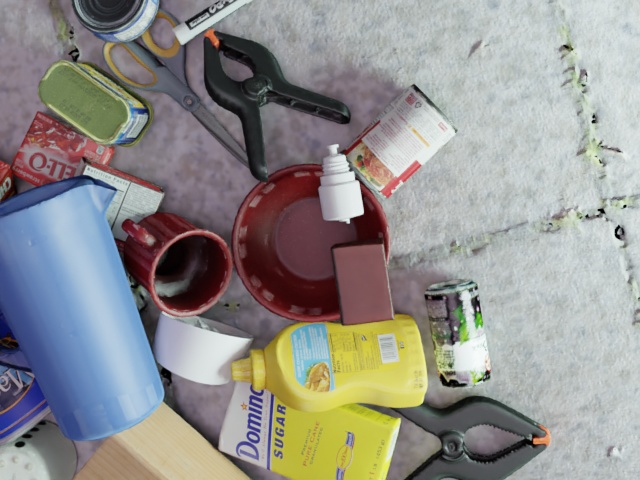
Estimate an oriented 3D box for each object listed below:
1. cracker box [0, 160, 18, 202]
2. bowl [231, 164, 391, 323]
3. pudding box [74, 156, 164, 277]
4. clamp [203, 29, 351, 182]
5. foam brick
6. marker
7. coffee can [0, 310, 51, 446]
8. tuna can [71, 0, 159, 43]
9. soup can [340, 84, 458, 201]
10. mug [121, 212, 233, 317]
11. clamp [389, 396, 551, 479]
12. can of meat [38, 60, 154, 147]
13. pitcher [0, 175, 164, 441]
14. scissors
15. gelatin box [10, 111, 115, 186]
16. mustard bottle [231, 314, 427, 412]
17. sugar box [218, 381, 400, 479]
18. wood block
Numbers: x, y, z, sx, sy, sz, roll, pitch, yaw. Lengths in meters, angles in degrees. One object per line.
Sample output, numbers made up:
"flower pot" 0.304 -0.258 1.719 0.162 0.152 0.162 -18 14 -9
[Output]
"cracker box" -0.448 -0.044 1.091 0.214 0.072 0.164 24 63 4
"bowl" -0.007 0.001 1.095 0.162 0.055 0.162 1 96 5
"pudding box" -0.225 -0.019 1.109 0.090 0.039 0.113 22 97 -20
"clamp" -0.067 -0.139 1.076 0.171 0.039 0.120 39 65 14
"foam brick" 0.042 0.039 1.039 0.051 0.053 0.078 -8 95 6
"marker" -0.095 -0.239 1.091 0.121 0.020 0.020 -32 92 -1
"coffee can" -0.336 0.127 1.108 0.103 0.103 0.140 -35 100 8
"tuna can" -0.210 -0.248 1.093 0.086 0.033 0.086 -1 83 12
"soup can" 0.079 -0.098 1.071 0.102 0.068 0.068 -44 90 7
"mug" -0.155 0.015 1.077 0.117 0.082 0.093 38 85 -39
"clamp" 0.130 0.202 1.111 0.210 0.036 0.164 -12 95 10
"can of meat" -0.229 -0.139 1.090 0.102 0.084 0.057 35 97 1
"pitcher" -0.251 0.070 1.033 0.149 0.144 0.243 -6 108 42
"scissors" -0.131 -0.165 1.112 0.202 0.016 0.096 31 98 2
"gelatin box" -0.272 -0.084 1.126 0.089 0.030 0.073 28 96 3
"mustard bottle" 0.006 0.126 1.073 0.191 0.058 0.096 -3 54 -7
"sugar box" -0.013 0.202 1.104 0.176 0.048 0.093 17 98 14
"wood block" -0.139 0.270 1.107 0.206 0.090 0.090 41 118 1
